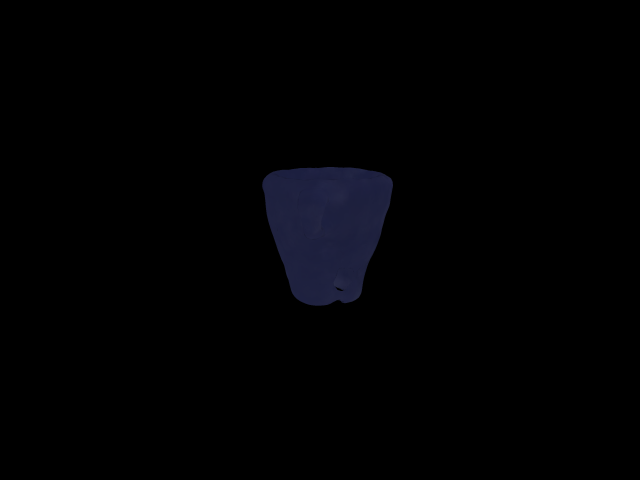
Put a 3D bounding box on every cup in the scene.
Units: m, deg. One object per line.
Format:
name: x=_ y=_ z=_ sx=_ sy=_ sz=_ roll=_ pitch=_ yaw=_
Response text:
cup: x=0.004 y=0.001 z=0.400 sx=0.091 sy=0.095 sz=0.118 roll=2 pitch=14 yaw=8
